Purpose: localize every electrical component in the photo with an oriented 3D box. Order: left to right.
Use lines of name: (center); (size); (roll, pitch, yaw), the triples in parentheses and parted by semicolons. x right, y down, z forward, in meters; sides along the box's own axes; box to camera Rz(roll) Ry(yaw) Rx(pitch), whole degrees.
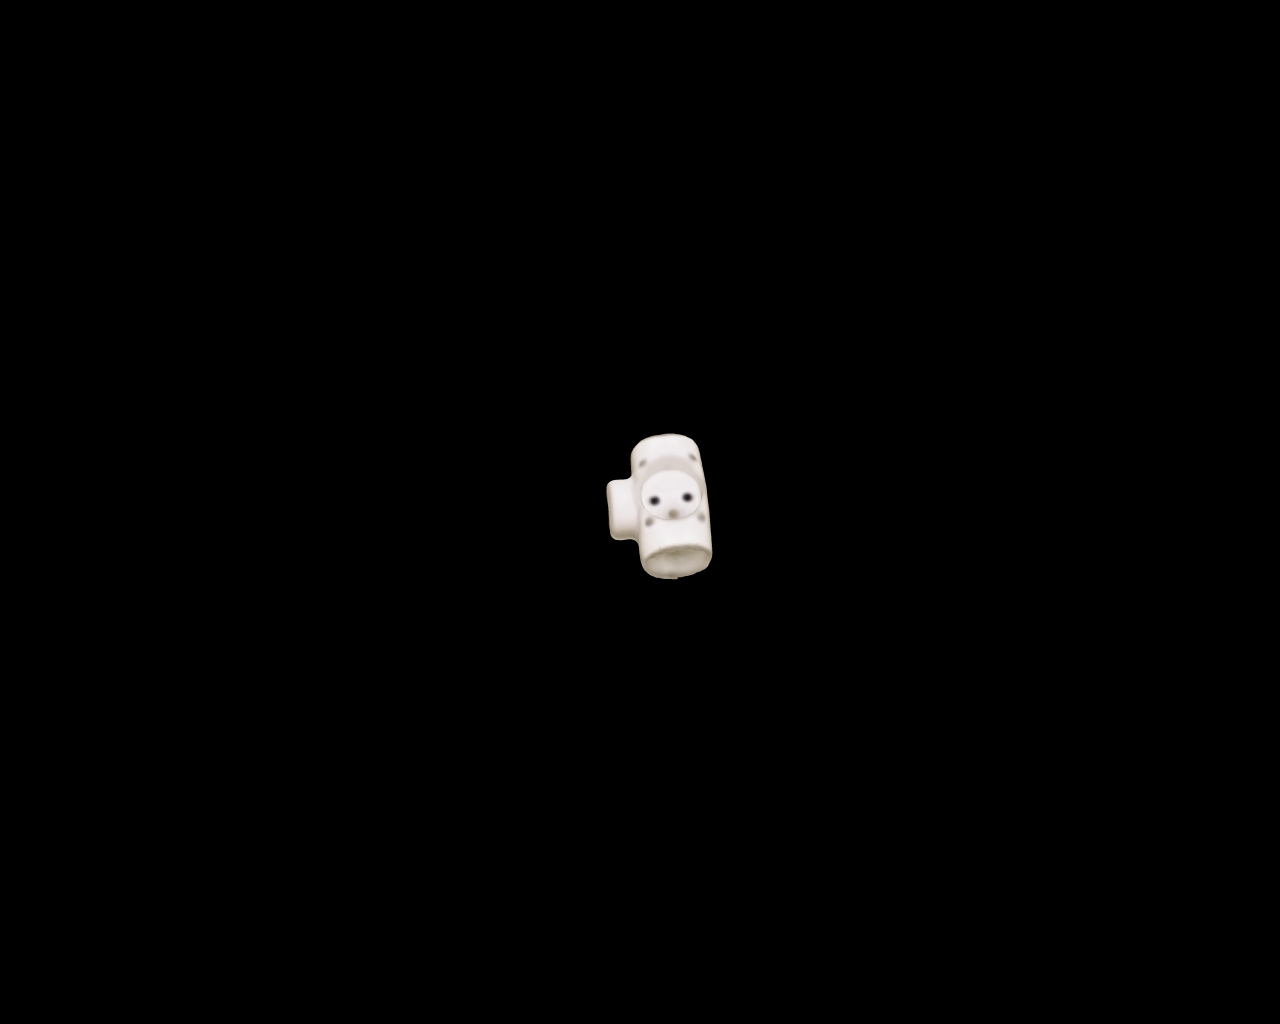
electrical component: (0.001, -0.003, 0.650); (0.079, 0.077, 0.044); (-4, -28, -2)
